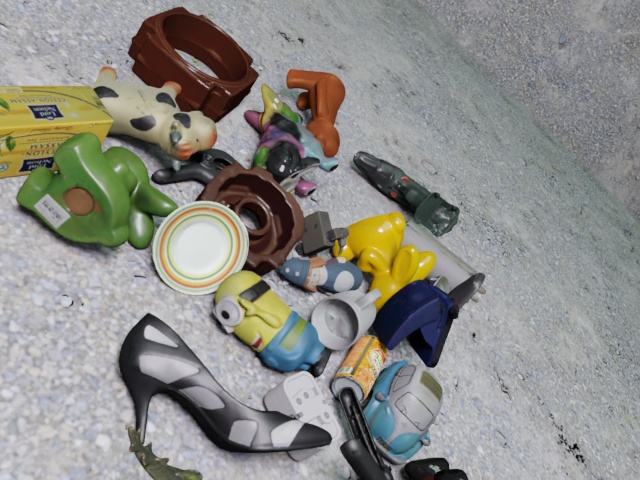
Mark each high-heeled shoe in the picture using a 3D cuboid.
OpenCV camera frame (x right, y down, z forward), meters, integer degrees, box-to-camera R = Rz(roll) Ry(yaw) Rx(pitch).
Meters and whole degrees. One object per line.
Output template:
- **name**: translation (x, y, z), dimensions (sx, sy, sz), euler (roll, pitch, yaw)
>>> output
- **high-heeled shoe**: translation (-0.105, 0.166, 0.621), dimensions (0.249, 0.086, 0.145), euler (9, 67, -16)

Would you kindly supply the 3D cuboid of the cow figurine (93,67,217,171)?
- **cow figurine**: translation (-0.248, -0.176, 0.792), dimensions (0.195, 0.085, 0.127), euler (14, 49, -5)

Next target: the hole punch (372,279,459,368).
- **hole punch**: translation (0.145, 0.121, 0.840), dimensions (0.092, 0.115, 0.142), euler (19, 7, -8)

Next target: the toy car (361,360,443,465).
- **toy car**: translation (0.133, 0.240, 0.794), dimensions (0.109, 0.103, 0.162), euler (47, 38, -1)

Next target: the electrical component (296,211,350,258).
- **electrical component**: translation (-0.001, -0.004, 0.901), dimensions (0.045, 0.102, 0.078), euler (7, 61, -46)

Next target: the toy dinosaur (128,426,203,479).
- **toy dinosaur**: translation (-0.002, 0.310, 0.515), dimensions (0.471, 0.198, 0.105), euler (34, 35, -19)

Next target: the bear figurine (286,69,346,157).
- **bear figurine**: translation (-0.012, -0.249, 1.127), dimensions (0.120, 0.132, 0.196), euler (47, 51, -63)

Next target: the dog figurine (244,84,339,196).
- **dog figurine**: translation (-0.082, -0.182, 0.982), dimensions (0.191, 0.108, 0.219), euler (-16, 64, -47)

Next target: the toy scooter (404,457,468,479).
- **toy scooter**: translation (0.158, 0.356, 0.683), dimensions (0.075, 0.184, 0.135), euler (-8, 76, -6)

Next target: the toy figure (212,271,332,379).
- **toy figure**: translation (-0.066, 0.118, 0.733), dimensions (0.180, 0.082, 0.089), euler (36, 26, -6)

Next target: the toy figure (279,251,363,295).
- **toy figure**: translation (0.003, 0.055, 0.870), dimensions (0.154, 0.058, 0.064), euler (9, 75, -41)

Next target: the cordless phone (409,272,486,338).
- **cordless phone**: translation (0.227, 0.099, 0.951), dimensions (0.089, 0.184, 0.146), euler (45, 36, 5)

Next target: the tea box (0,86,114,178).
- **tea box**: translation (-0.360, -0.135, 0.668), dimensions (0.068, 0.098, 0.169), euler (53, 39, 11)

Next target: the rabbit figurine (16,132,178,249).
- **rabbit figurine**: translation (-0.262, -0.070, 0.693), dimensions (0.159, 0.121, 0.170), euler (41, 21, -14)

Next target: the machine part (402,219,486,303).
- **machine part**: translation (0.220, 0.039, 1.066), dimensions (0.243, 0.079, 0.079), euler (38, 36, 8)

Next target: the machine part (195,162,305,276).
- **machine part**: translation (-0.110, -0.031, 0.827), dimensions (0.179, 0.056, 0.179), euler (19, 56, -31)

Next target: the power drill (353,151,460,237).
- **power drill**: translation (0.187, -0.096, 1.145), dimensions (0.232, 0.086, 0.207), euler (30, 6, -32)

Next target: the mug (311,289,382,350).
- **mug**: translation (0.052, 0.110, 0.840), dimensions (0.081, 0.109, 0.107), euler (47, 22, 13)

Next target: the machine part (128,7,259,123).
- **machine part**: translation (-0.226, -0.325, 0.989), dimensions (0.201, 0.087, 0.201), euler (42, 36, -9)

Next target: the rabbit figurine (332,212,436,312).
- **rabbit figurine**: translation (0.121, 0.047, 0.945), dimensions (0.121, 0.162, 0.173), euler (17, 62, -51)
